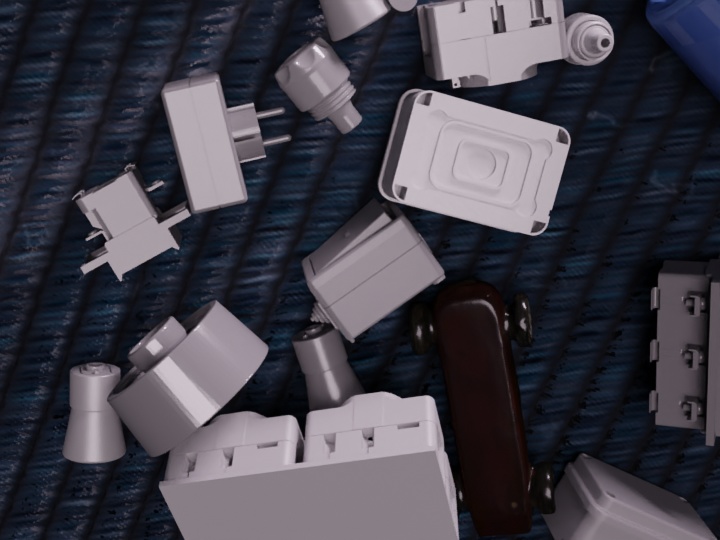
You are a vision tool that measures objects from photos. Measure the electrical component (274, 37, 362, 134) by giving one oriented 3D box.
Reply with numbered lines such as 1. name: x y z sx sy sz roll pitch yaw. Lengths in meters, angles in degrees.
1. electrical component: -0.024 -0.120 0.718 0.043 0.043 0.062 -38 108 4

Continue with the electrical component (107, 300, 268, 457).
1. electrical component: -0.122 0.066 0.727 0.108 0.108 0.060 -41 100 5

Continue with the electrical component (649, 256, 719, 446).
1. electrical component: 0.248 0.055 0.789 0.063 0.079 0.121 3 107 22

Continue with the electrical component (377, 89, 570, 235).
1. electrical component: 0.076 -0.073 0.733 0.113 0.057 0.078 14 96 -11

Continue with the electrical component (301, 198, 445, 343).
1. electrical component: 0.000 0.000 0.745 0.096 0.061 0.061 -35 106 3

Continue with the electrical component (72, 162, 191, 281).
1. electrical component: -0.156 -0.034 0.726 0.081 0.042 0.063 -29 104 0

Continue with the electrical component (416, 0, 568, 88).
1. electrical component: 0.088 -0.155 0.719 0.089 0.050 0.055 -11 106 -4

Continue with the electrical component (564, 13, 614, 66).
1. electrical component: 0.154 -0.154 0.723 0.035 0.061 0.035 -2 105 -7

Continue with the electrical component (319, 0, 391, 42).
1. electrical component: -0.012 -0.184 0.701 0.045 0.045 0.055 -30 107 1

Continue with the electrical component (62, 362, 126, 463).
1. electrical component: -0.187 0.098 0.760 0.044 0.044 0.065 2 101 -8

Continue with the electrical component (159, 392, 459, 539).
1. electrical component: -0.031 0.152 0.755 0.186 0.060 0.105 -9 127 8

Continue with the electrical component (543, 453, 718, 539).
1. electrical component: 0.206 0.196 0.819 0.113 0.078 0.057 25 104 -13

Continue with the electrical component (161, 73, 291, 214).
1. electrical component: -0.085 -0.089 0.717 0.076 0.047 0.083 -13 107 -4

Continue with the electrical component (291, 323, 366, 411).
1. electrical component: -0.024 0.071 0.774 0.044 0.044 0.065 -18 102 -2
